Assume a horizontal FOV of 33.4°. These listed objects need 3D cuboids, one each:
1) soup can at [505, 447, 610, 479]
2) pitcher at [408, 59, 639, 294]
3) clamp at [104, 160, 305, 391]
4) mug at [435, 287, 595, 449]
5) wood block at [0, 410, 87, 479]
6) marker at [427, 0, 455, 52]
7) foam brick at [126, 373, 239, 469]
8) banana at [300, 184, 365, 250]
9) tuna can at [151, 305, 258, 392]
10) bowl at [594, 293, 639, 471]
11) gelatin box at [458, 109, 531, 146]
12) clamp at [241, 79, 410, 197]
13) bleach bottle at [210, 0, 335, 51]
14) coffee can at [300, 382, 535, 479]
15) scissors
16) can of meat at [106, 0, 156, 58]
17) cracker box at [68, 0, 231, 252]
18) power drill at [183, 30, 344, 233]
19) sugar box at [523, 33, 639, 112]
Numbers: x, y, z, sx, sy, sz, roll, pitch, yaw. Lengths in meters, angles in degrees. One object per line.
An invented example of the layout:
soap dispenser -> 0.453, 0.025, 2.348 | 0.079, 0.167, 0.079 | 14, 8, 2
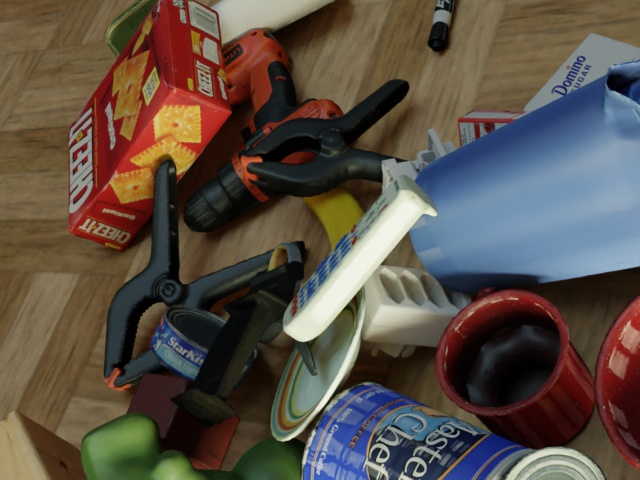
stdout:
soup can -> 0.156, 0.174, 0.639 | 0.069, 0.102, 0.068 | -19, 49, 23
pitcher -> 0.182, -0.030, 0.729 | 0.144, 0.149, 0.243 | -23, 2, -38
clamp -> -0.120, 0.048, 0.960 | 0.165, 0.036, 0.210 | 24, 83, 19
mug -> 0.135, 0.085, 0.736 | 0.093, 0.081, 0.117 | -29, 46, 14
wood block -> -0.217, 0.246, 0.857 | 0.090, 0.090, 0.206 | -44, 44, -1
marker -> 0.121, -0.230, 1.031 | 0.020, 0.020, 0.121 | -7, 54, 31
foam brick -> -0.114, 0.149, 0.867 | 0.051, 0.078, 0.053 | 4, 60, 35
banana -> 0.012, 0.001, 0.911 | 0.069, 0.037, 0.198 | -8, 46, 4
tuna can -> -0.097, 0.090, 0.892 | 0.086, 0.086, 0.034 | 42, 109, 46
bowl -> 0.257, 0.092, 0.663 | 0.162, 0.055, 0.162 | -19, 49, 23
gelatin box -> 0.155, -0.065, 0.843 | 0.089, 0.073, 0.030 | 6, 25, 40
clamp -> 0.020, -0.072, 0.929 | 0.171, 0.039, 0.120 | -21, 52, -6
bleach bottle -> -0.095, -0.227, 1.134 | 0.251, 0.068, 0.102 | -28, 8, 17
coffee can -> 0.071, 0.164, 0.706 | 0.141, 0.102, 0.102 | 18, 69, 42
scissors -> -0.031, 0.075, 0.853 | 0.202, 0.016, 0.096 | -99, 32, -57
can of meat -> -0.194, -0.246, 1.216 | 0.102, 0.057, 0.084 | -37, 17, 6
cracker box -> -0.178, -0.119, 1.068 | 0.214, 0.072, 0.164 | -46, 38, 32
power drill -> -0.072, -0.110, 1.053 | 0.184, 0.057, 0.188 | -34, 46, 10
sugar box -> 0.252, -0.093, 0.816 | 0.093, 0.048, 0.176 | -48, 41, -8
